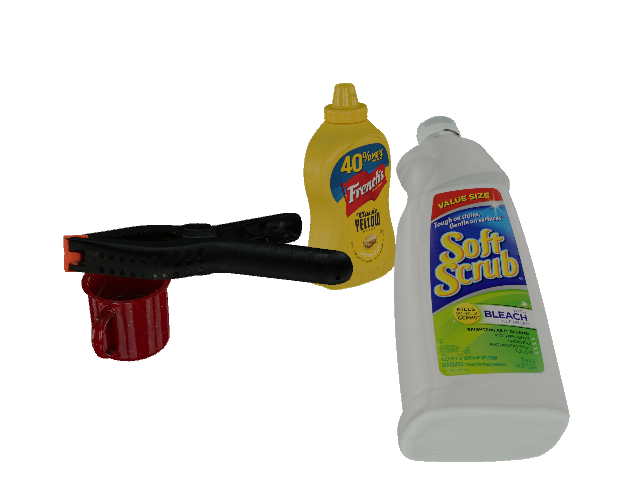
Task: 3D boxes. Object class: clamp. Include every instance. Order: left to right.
[{"bbox_3d":[-0.086,0.009,0.811,0.209,0.036,0.165,-3,12,-21],"label":"clamp"}]

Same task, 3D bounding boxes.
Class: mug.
[{"bbox_3d":[-0.206,0.080,1.123,0.093,0.081,0.117,9,32,14],"label":"mug"}]

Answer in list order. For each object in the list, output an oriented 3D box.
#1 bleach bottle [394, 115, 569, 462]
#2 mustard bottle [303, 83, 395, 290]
[{"bbox_3d":[0.087,0.017,0.697,0.102,0.251,0.068,1,-38,-10],"label":"bleach bottle"},{"bbox_3d":[0.027,-0.055,1.025,0.096,0.192,0.058,-18,23,-38],"label":"mustard bottle"}]
